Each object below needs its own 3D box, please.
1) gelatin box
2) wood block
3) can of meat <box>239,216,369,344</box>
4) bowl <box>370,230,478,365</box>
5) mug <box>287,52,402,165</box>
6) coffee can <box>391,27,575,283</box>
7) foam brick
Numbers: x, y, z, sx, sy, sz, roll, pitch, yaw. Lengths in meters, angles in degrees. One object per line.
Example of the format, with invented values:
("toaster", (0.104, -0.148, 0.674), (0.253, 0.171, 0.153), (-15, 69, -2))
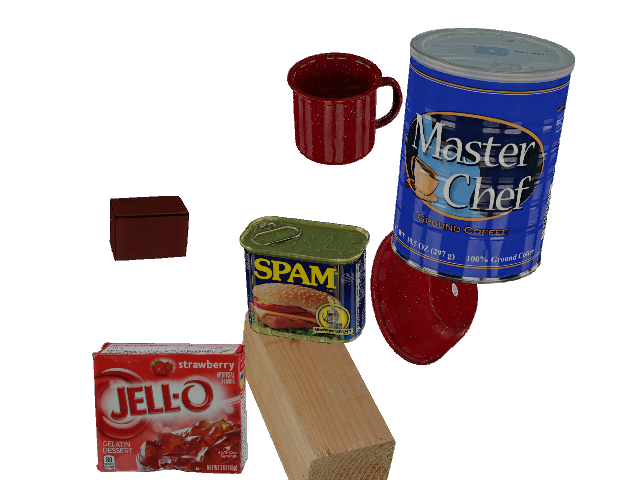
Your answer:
("gelatin box", (-0.089, 0.099, 0.635), (0.089, 0.073, 0.030), (0, 8, 5))
("wood block", (-0.008, 0.167, 1.113), (0.090, 0.090, 0.206), (-9, 43, -19))
("can of meat", (-0.012, 0.033, 0.870), (0.102, 0.084, 0.057), (7, 30, 15))
("bowl", (0.129, 0.059, 1.204), (0.055, 0.162, 0.161), (-11, -8, 43))
("mug", (0.026, -0.132, 1.066), (0.117, 0.081, 0.093), (-13, 41, -14))
("coffee can", (0.103, -0.057, 0.694), (0.103, 0.140, 0.103), (3, 25, -2))
("foam brick", (-0.183, -0.014, 1.134), (0.078, 0.051, 0.053), (-3, 24, -16))
